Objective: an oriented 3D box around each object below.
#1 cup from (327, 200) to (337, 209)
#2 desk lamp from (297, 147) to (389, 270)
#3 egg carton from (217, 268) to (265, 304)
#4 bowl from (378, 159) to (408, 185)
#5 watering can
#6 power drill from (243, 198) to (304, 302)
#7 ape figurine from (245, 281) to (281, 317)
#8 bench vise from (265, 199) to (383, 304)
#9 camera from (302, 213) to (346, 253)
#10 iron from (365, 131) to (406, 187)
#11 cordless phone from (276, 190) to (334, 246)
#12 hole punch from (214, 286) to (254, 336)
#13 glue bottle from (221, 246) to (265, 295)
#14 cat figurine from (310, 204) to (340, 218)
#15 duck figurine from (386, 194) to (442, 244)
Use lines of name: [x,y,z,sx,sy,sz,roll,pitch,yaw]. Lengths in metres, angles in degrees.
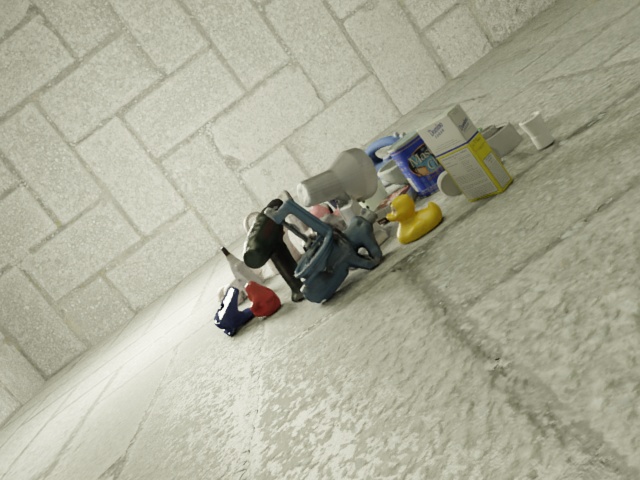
cup: [0.091,-0.116,1.683,0.117,0.095,0.092,-29,13,37]
desk lamp: [0.058,-0.073,1.266,0.203,0.213,0.117,-42,12,-28]
egg carton: [-0.239,0.138,1.727,0.107,0.069,0.150,-24,17,51]
bowl: [0.249,-0.206,1.615,0.167,0.075,0.167,-35,10,8]
watering can: [-0.145,-0.005,1.694,0.172,0.194,0.101,-31,12,27]
power drill: [-0.083,0.027,1.308,0.075,0.208,0.230,-31,12,28]
ape figurine: [-0.140,0.134,1.346,0.078,0.092,0.076,-42,12,-28]
bench vise: [0.005,-0.010,1.145,0.208,0.220,0.121,-40,11,-17]
camera: [0.013,0.005,1.388,0.143,0.101,0.137,-32,12,27]
iron: [0.223,-0.263,1.766,0.257,0.141,0.119,-27,14,43]
cordless phone: [-0.044,-0.083,1.735,0.147,0.185,0.094,-30,12,33]
hole punch: [-0.227,0.178,1.442,0.101,0.091,0.108,-40,11,-17]
glue bottle: [-0.216,0.088,1.578,0.037,0.173,0.078,-44,13,-33]
cat figurine: [0.025,-0.070,1.634,0.128,0.118,0.067,-37,11,0]
duck figurine: [0.180,-0.052,1.127,0.104,0.086,0.077,-32,12,27]
